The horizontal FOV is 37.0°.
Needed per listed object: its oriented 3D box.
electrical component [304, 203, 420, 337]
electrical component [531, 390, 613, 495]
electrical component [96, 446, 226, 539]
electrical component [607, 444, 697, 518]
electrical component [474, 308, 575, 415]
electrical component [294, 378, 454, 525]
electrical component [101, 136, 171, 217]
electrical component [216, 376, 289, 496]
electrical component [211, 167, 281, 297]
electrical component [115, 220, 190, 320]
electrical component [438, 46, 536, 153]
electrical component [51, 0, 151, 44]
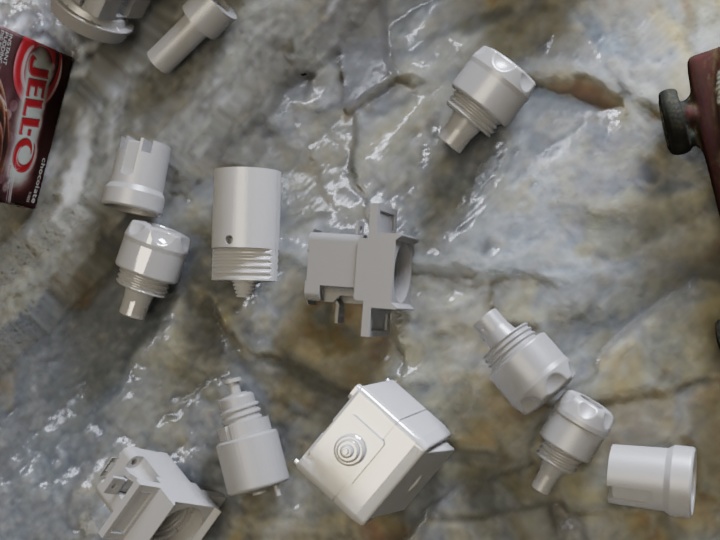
[{"bbox_3d":[0.000,0.000,0.667,0.064,0.042,0.081,4,88,17],"label":"electrical component"},{"bbox_3d":[0.121,0.103,0.632,0.035,0.035,0.061,31,97,15],"label":"electrical component"},{"bbox_3d":[-0.130,0.146,0.682,0.064,0.081,0.042,42,99,36],"label":"electrical component"},{"bbox_3d":[0.168,0.119,0.616,0.046,0.040,0.040,3,88,22],"label":"electrical component"},{"bbox_3d":[0.094,0.051,0.638,0.043,0.043,0.062,-42,76,10],"label":"electrical component"},{"bbox_3d":[0.011,0.107,0.630,0.061,0.096,0.061,41,97,13],"label":"electrical component"},{"bbox_3d":[-0.147,-0.062,0.713,0.040,0.040,0.046,9,84,16],"label":"electrical component"},{"bbox_3d":[-0.072,0.107,0.682,0.040,0.040,0.078,-17,83,14],"label":"electrical component"},{"bbox_3d":[-0.073,-0.023,0.687,0.043,0.043,0.081,1,87,16],"label":"electrical component"},{"bbox_3d":[-0.140,0.001,0.705,0.043,0.043,0.062,21,94,16],"label":"electrical component"},{"bbox_3d":[0.073,-0.100,0.651,0.043,0.043,0.062,40,99,14],"label":"electrical component"},{"bbox_3d":[-0.169,-0.187,0.710,0.058,0.078,0.057,40,116,14],"label":"electrical component"}]
